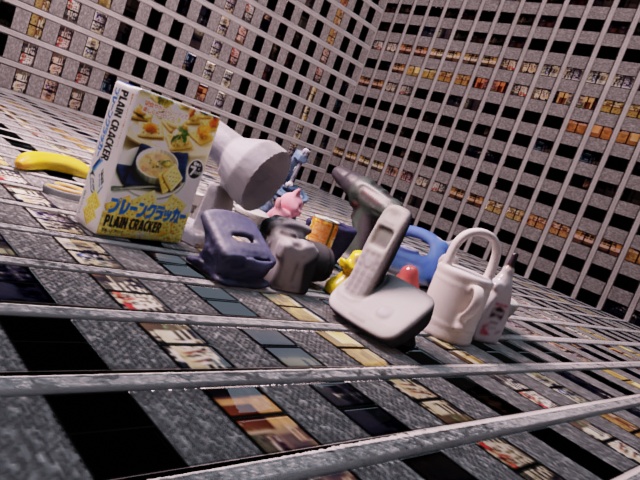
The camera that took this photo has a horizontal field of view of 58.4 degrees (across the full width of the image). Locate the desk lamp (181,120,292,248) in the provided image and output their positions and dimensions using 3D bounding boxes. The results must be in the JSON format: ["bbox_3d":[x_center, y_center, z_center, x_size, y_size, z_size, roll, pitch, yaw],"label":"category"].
[{"bbox_3d":[-0.172,-0.094,0.979,0.202,0.213,0.118,23,8,20],"label":"desk lamp"}]

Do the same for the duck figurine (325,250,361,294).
[{"bbox_3d":[0.066,0.061,0.994,0.105,0.086,0.077,15,9,-35],"label":"duck figurine"}]

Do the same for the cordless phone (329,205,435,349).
[{"bbox_3d":[0.104,0.048,0.814,0.094,0.185,0.147,12,11,-46],"label":"cordless phone"}]

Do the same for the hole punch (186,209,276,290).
[{"bbox_3d":[-0.120,0.013,0.832,0.100,0.091,0.109,27,10,39],"label":"hole punch"}]

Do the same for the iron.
[{"bbox_3d":[0.214,0.024,1.425,0.257,0.141,0.119,24,9,27],"label":"iron"}]

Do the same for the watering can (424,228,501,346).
[{"bbox_3d":[0.239,0.070,0.979,0.101,0.194,0.172,15,9,-32],"label":"watering can"}]

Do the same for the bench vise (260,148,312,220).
[{"bbox_3d":[-0.104,-0.165,1.615,0.122,0.220,0.206,13,11,-44],"label":"bench vise"}]

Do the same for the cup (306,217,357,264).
[{"bbox_3d":[0.011,0.004,1.211,0.118,0.095,0.091,15,9,-32],"label":"cup"}]

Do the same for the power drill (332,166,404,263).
[{"bbox_3d":[0.084,-0.044,1.312,0.228,0.208,0.076,26,10,36],"label":"power drill"}]

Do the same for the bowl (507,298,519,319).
[{"bbox_3d":[0.321,0.133,1.191,0.167,0.075,0.167,20,8,-3],"label":"bowl"}]

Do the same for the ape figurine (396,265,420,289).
[{"bbox_3d":[0.147,0.088,0.997,0.078,0.092,0.076,20,8,-3],"label":"ape figurine"}]

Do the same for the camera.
[{"bbox_3d":[-0.034,0.023,0.944,0.137,0.101,0.142,16,9,-31],"label":"camera"}]

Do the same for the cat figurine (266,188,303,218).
[{"bbox_3d":[-0.087,-0.081,1.460,0.067,0.118,0.128,23,8,21],"label":"cat figurine"}]

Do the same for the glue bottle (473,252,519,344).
[{"bbox_3d":[0.321,0.103,1.039,0.078,0.173,0.037,15,10,-36],"label":"glue bottle"}]
